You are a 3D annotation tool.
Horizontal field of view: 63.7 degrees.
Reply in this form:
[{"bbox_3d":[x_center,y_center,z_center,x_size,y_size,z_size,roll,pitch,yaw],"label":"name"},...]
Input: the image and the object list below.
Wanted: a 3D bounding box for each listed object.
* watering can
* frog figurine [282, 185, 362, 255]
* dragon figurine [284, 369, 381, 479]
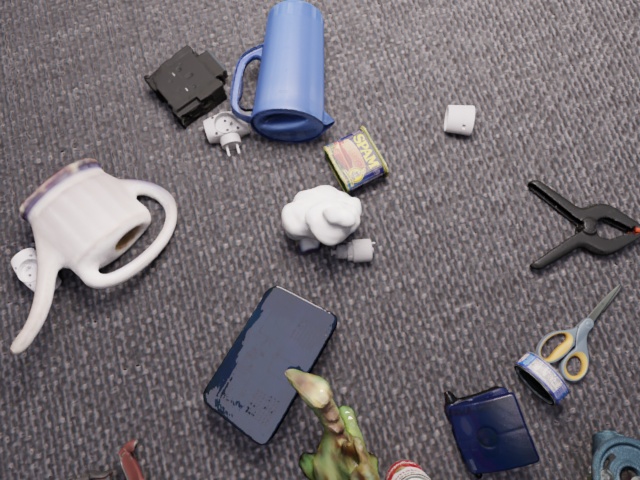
[{"bbox_3d":[-0.409,0.001,0.857,0.225,0.102,0.353,42,61,7],"label":"watering can"},{"bbox_3d":[0.003,-0.043,0.861,0.137,0.157,0.124,-3,76,-1],"label":"frog figurine"},{"bbox_3d":[0.056,0.367,0.721,0.123,0.239,0.414,-25,76,-11],"label":"dragon figurine"}]
